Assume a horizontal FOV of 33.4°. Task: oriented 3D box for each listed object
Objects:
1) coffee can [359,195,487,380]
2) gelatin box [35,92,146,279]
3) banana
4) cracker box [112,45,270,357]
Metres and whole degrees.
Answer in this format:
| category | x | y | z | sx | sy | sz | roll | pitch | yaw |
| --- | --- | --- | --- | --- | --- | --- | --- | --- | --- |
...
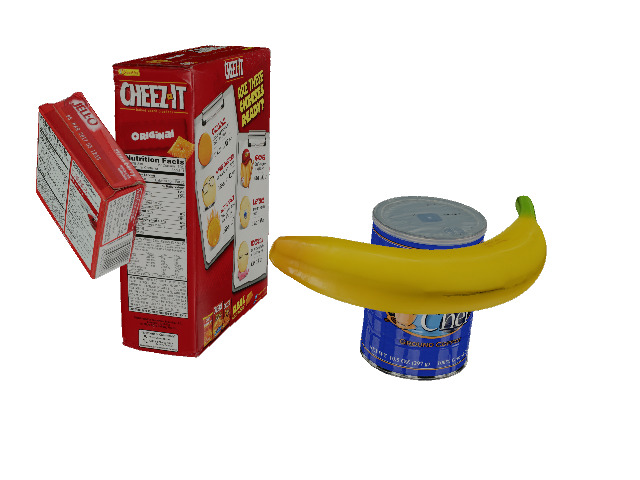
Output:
| category | x | y | z | sx | sy | sz | roll | pitch | yaw |
| --- | --- | --- | --- | --- | --- | --- | --- | --- | --- |
| coffee can | 0.093 | 0.042 | 0.979 | 0.103 | 0.140 | 0.103 | 4 | 23 | -2 |
| gelatin box | -0.137 | -0.031 | 0.628 | 0.030 | 0.073 | 0.089 | -26 | -22 | -30 |
| banana | 0.066 | 0.014 | 0.618 | 0.197 | 0.037 | 0.070 | -8 | 38 | -34 |
| cracker box | -0.096 | -0.038 | 0.830 | 0.072 | 0.214 | 0.164 | 5 | 15 | 16 |
